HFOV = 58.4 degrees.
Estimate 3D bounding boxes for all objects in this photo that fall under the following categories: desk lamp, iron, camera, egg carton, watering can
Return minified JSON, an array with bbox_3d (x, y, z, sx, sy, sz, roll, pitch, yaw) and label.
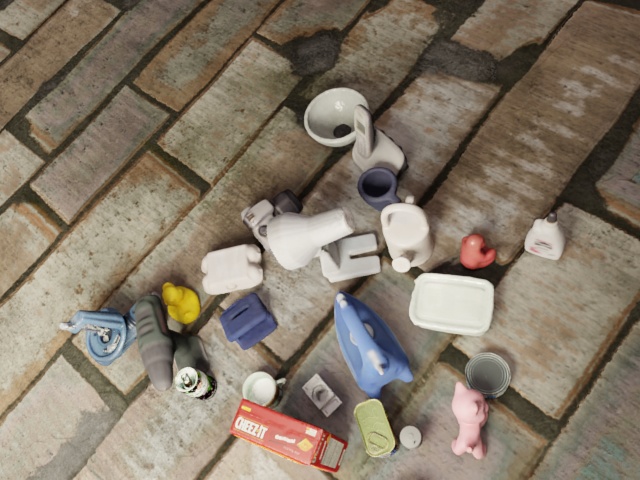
[{"bbox_3d":[0.011,0.004,1.232,0.203,0.214,0.118,-12,63,10],"label":"desk lamp"},{"bbox_3d":[0.082,0.188,1.168,0.118,0.142,0.257,-31,61,0],"label":"iron"},{"bbox_3d":[-0.101,-0.051,1.353,0.137,0.101,0.143,-40,62,-5],"label":"camera"},{"bbox_3d":[-0.205,0.071,1.342,0.150,0.069,0.107,-14,63,9],"label":"egg carton"},{"bbox_3d":[0.184,-0.017,1.207,0.101,0.194,0.172,-17,62,7],"label":"watering can"}]

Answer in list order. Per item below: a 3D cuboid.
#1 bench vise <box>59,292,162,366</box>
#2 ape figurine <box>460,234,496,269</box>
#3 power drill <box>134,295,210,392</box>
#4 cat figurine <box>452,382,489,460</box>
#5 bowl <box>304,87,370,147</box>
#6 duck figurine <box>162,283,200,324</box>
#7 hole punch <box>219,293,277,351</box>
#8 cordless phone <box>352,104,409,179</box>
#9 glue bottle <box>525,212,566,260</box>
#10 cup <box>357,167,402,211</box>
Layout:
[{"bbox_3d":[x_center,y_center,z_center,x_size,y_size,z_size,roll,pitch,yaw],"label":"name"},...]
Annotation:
[{"bbox_3d":[-0.464,0.176,1.277,0.121,0.220,0.207,29,76,25],"label":"bench vise"},{"bbox_3d":[0.329,0.017,1.209,0.076,0.092,0.077,-36,62,-3],"label":"ape figurine"},{"bbox_3d":[-0.317,0.233,1.217,0.075,0.209,0.229,-30,61,1],"label":"power drill"},{"bbox_3d":[0.277,0.333,1.061,0.067,0.118,0.128,1,66,16],"label":"cat figurine"},{"bbox_3d":[0.048,-0.296,1.443,0.167,0.075,0.167,-6,64,13],"label":"bowl"},{"bbox_3d":[-0.331,0.142,1.334,0.077,0.086,0.104,-38,62,-4],"label":"duck figurine"},{"bbox_3d":[-0.168,0.176,1.271,0.108,0.091,0.101,-36,62,-3],"label":"hole punch"},{"bbox_3d":[0.130,-0.220,1.322,0.094,0.185,0.147,-42,62,-6],"label":"cordless phone"},{"bbox_3d":[0.454,-0.014,1.144,0.078,0.173,0.037,16,71,22],"label":"glue bottle"},{"bbox_3d":[0.147,-0.100,1.312,0.092,0.095,0.117,-44,62,-8],"label":"cup"}]
